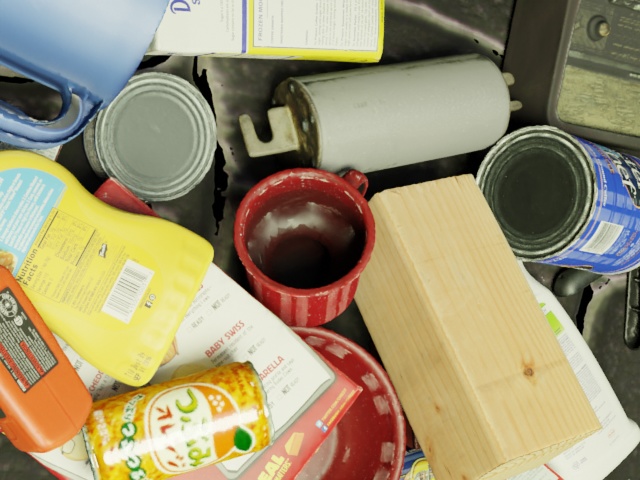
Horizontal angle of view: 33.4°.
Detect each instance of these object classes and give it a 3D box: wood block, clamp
[{"bbox_3d":[0.100,0.067,0.768,0.090,0.090,0.206,-12,66,-29],"label":"wood block"},{"bbox_3d":[0.276,0.004,0.948,0.120,0.039,0.171,24,86,-34],"label":"clamp"}]

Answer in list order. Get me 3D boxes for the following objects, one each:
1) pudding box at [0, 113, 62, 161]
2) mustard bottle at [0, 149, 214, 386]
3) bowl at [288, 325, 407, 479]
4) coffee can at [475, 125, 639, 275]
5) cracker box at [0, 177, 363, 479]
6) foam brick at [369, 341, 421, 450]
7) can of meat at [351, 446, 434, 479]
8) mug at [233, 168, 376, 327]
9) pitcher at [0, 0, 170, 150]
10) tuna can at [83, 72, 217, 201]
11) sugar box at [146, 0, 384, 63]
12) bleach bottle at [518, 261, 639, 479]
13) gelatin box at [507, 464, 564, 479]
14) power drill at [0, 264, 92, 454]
[{"bbox_3d":[-0.221,-0.034,0.661,0.089,0.039,0.113,24,81,-28],"label":"pudding box"},{"bbox_3d":[-0.165,0.003,0.618,0.191,0.058,0.096,28,84,-7],"label":"mustard bottle"},{"bbox_3d":[-0.023,0.142,0.767,0.162,0.055,0.162,2,81,-15],"label":"bowl"},{"bbox_3d":[0.200,-0.028,0.840,0.140,0.103,0.103,8,91,-50],"label":"coffee can"},{"bbox_3d":[-0.107,0.093,0.686,0.213,0.072,0.164,40,73,-5],"label":"cracker box"},{"bbox_3d":[0.077,0.115,0.839,0.052,0.051,0.078,-12,101,-29],"label":"foam brick"},{"bbox_3d":[0.056,0.210,0.834,0.083,0.058,0.102,-9,100,-31],"label":"can of meat"},{"bbox_3d":[-0.005,0.001,0.734,0.093,0.081,0.117,31,68,11],"label":"mug"},{"bbox_3d":[-0.210,-0.168,0.602,0.242,0.149,0.145,21,122,-26],"label":"pitcher"},{"bbox_3d":[-0.115,-0.070,0.719,0.086,0.034,0.086,-3,97,-29],"label":"tuna can"},{"bbox_3d":[-0.039,-0.173,0.746,0.176,0.048,0.093,-2,96,-26],"label":"sugar box"},{"bbox_3d":[0.176,0.087,0.887,0.102,0.068,0.251,-36,109,-23],"label":"bleach bottle"},{"bbox_3d":[0.142,0.197,0.866,0.073,0.089,0.030,-38,149,-22],"label":"gelatin box"},{"bbox_3d":[-0.221,0.105,0.598,0.184,0.188,0.057,59,27,-13],"label":"power drill"}]
